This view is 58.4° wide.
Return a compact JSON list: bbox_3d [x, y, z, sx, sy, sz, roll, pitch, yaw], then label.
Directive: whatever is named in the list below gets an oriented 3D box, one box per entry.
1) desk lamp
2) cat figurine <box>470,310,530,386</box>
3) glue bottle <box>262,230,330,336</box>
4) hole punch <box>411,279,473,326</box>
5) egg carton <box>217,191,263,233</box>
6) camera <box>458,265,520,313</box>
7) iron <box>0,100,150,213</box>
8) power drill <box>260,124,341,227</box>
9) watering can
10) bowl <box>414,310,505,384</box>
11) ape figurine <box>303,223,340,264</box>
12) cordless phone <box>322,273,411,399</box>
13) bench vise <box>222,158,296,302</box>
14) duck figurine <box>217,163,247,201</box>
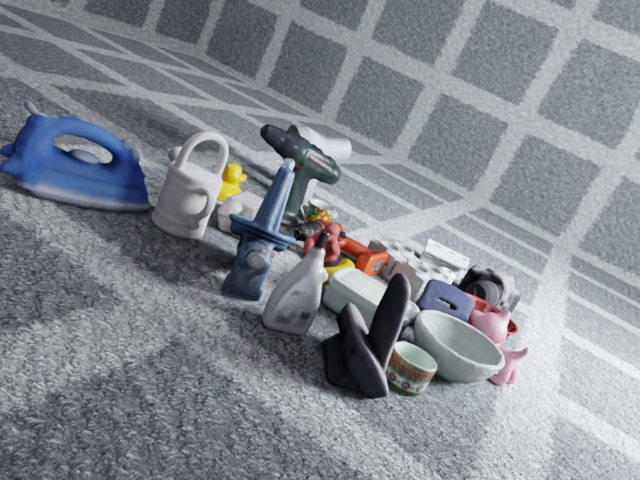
[{"bbox_3d":[-0.017,-0.187,1.523,0.204,0.213,0.117,13,21,-34],"label":"desk lamp"},{"bbox_3d":[0.331,0.190,1.075,0.067,0.118,0.127,4,27,-49],"label":"cat figurine"},{"bbox_3d":[-0.024,0.062,0.870,0.078,0.173,0.037,18,19,-22],"label":"glue bottle"},{"bbox_3d":[0.245,0.142,1.139,0.108,0.091,0.101,27,18,7],"label":"hole punch"},{"bbox_3d":[-0.148,-0.050,1.195,0.107,0.069,0.150,27,18,6],"label":"egg carton"},{"bbox_3d":[0.406,0.117,1.411,0.137,0.101,0.142,5,26,-47],"label":"camera"},{"bbox_3d":[-0.400,-0.140,0.990,0.259,0.141,0.118,13,21,-34],"label":"iron"},{"bbox_3d":[-0.070,-0.144,1.336,0.230,0.208,0.075,13,21,-34],"label":"power drill"},{"bbox_3d":[-0.235,-0.112,1.047,0.172,0.194,0.101,32,19,21],"label":"watering can"},{"bbox_3d":[0.227,0.196,0.989,0.167,0.075,0.167,23,18,-7],"label":"bowl"},{"bbox_3d":[0.011,0.004,1.216,0.077,0.092,0.076,28,18,10],"label":"ape figurine"},{"bbox_3d":[0.081,0.119,0.830,0.094,0.185,0.147,20,18,-17],"label":"cordless phone"},{"bbox_3d":[-0.080,-0.019,0.947,0.122,0.219,0.207,16,20,-28],"label":"bench vise"},{"bbox_3d":[-0.216,-0.139,1.328,0.105,0.086,0.077,6,25,-45],"label":"duck figurine"}]
